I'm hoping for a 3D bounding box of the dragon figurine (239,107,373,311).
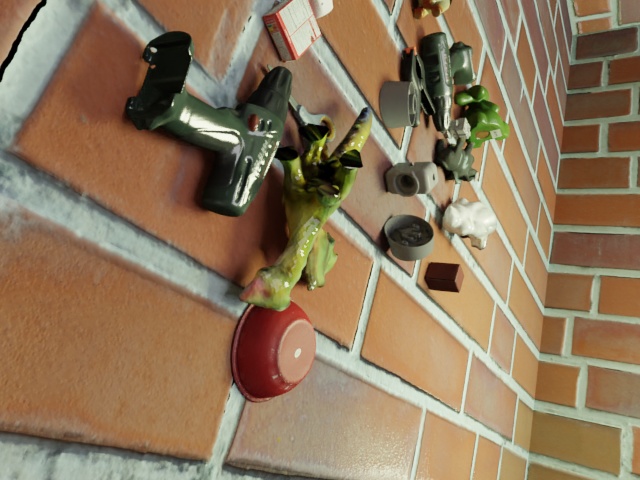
[{"bbox_3d":[0.002,-0.040,0.801,0.418,0.123,0.237,-48,150,-51],"label":"dragon figurine"}]

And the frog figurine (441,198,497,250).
[{"bbox_3d":[0.382,-0.060,1.342,0.157,0.121,0.141,40,26,-40],"label":"frog figurine"}]
